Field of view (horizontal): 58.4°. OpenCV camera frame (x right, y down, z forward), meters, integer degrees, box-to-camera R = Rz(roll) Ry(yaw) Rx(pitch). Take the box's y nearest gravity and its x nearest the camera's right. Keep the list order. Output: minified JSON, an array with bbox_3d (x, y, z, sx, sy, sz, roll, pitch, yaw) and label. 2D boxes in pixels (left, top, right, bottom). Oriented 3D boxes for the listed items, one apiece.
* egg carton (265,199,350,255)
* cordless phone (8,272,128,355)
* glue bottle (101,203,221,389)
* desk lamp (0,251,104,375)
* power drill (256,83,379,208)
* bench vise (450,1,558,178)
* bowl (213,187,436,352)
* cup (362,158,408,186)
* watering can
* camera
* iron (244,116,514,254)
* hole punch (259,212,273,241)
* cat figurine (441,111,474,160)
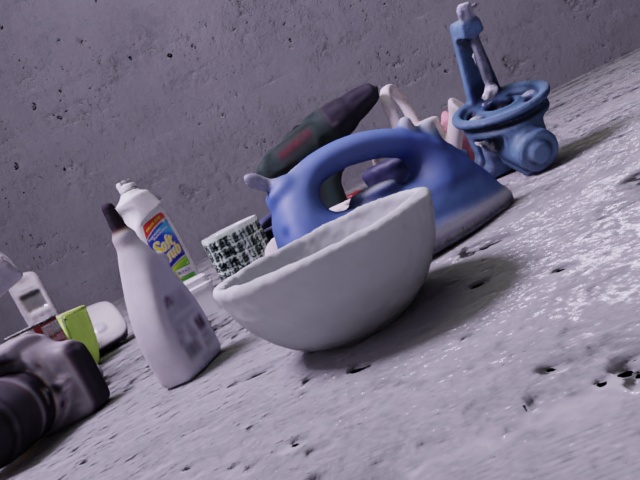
[{"bbox_3d":[0.007,0.003,0.712,0.150,0.069,0.107,-24,6,21],"label":"egg carton"},{"bbox_3d":[-0.432,0.124,0.981,0.148,0.185,0.094,-30,7,-33],"label":"cordless phone"},{"bbox_3d":[-0.153,0.044,0.523,0.037,0.173,0.078,-24,6,18],"label":"glue bottle"},{"bbox_3d":[-0.396,0.125,0.666,0.204,0.213,0.117,-29,6,-22],"label":"desk lamp"},{"bbox_3d":[0.025,-0.105,0.901,0.229,0.208,0.075,-25,6,9],"label":"power drill"},{"bbox_3d":[0.205,-0.182,0.743,0.122,0.220,0.207,-28,6,-15],"label":"bench vise"},{"bbox_3d":[0.015,0.030,0.402,0.167,0.075,0.167,-26,6,3],"label":"bowl"},{"bbox_3d":[0.111,-0.059,0.673,0.091,0.095,0.118,-24,6,23],"label":"cup"},{"bbox_3d":[0.158,-0.165,0.920,0.172,0.194,0.101,-25,6,12],"label":"watering can"},{"bbox_3d":[-0.299,0.155,0.535,0.143,0.101,0.137,-25,6,8],"label":"camera"},{"bbox_3d":[0.059,-0.046,0.556,0.259,0.141,0.118,-28,6,-15],"label":"iron"},{"bbox_3d":[-0.099,-0.008,1.168,0.100,0.091,0.109,-20,8,44],"label":"hole punch"},{"bbox_3d":[0.256,-0.179,1.000,0.128,0.118,0.067,-28,6,-21],"label":"cat figurine"}]
